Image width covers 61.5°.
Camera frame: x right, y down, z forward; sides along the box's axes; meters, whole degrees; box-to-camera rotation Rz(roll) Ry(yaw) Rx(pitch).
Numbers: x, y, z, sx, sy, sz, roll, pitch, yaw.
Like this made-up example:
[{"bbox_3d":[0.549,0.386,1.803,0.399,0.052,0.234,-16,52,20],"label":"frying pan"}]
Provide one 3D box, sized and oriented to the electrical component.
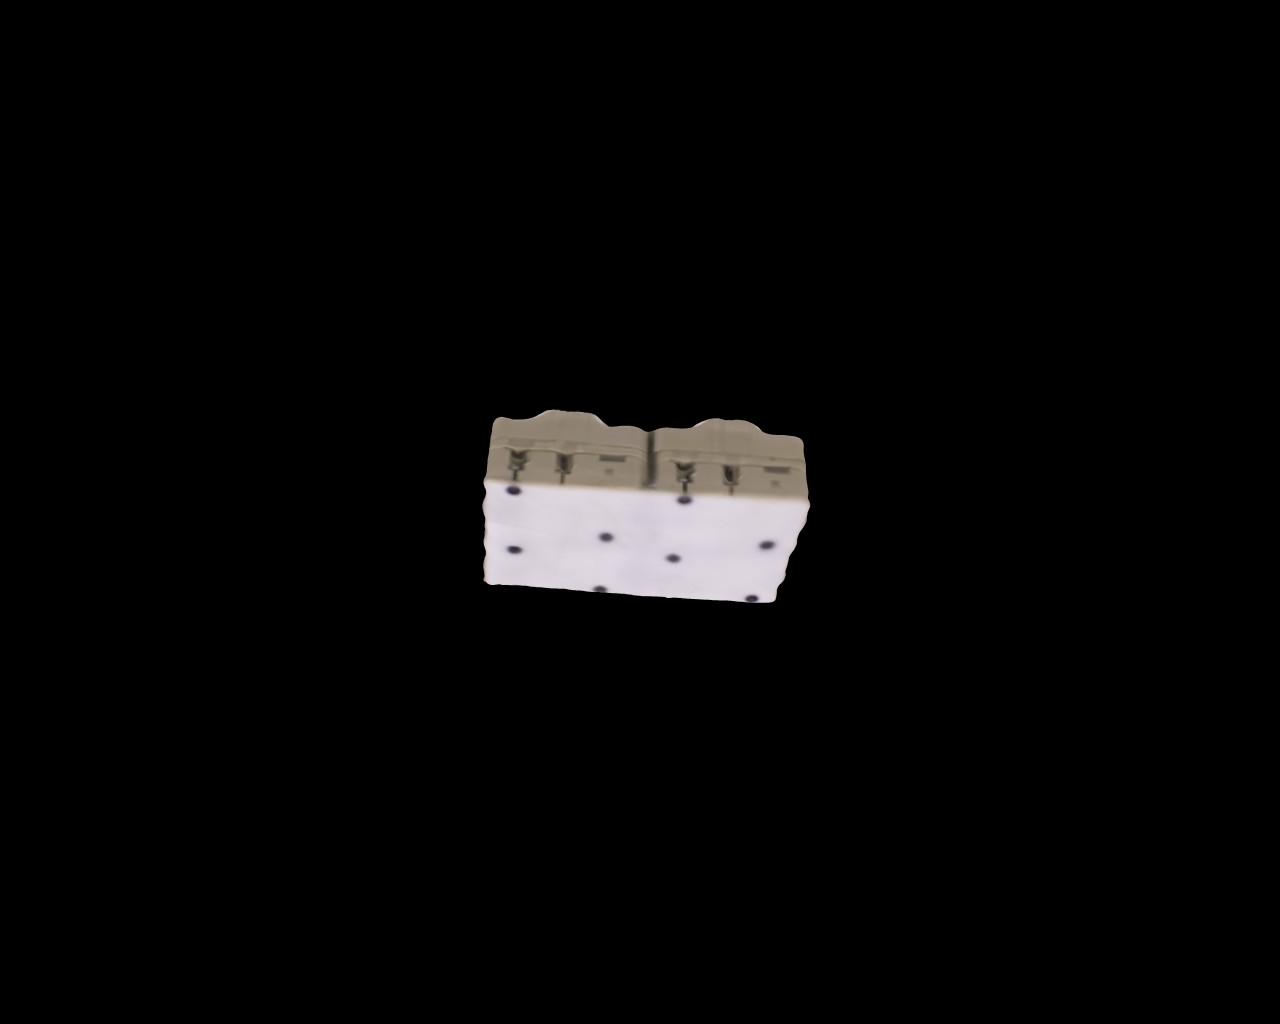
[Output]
[{"bbox_3d":[0.001,-0.003,0.650,0.186,0.060,0.105,4,-39,-4],"label":"electrical component"}]
